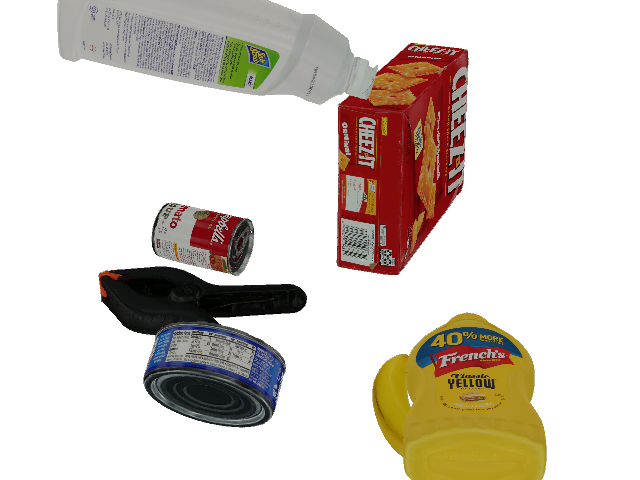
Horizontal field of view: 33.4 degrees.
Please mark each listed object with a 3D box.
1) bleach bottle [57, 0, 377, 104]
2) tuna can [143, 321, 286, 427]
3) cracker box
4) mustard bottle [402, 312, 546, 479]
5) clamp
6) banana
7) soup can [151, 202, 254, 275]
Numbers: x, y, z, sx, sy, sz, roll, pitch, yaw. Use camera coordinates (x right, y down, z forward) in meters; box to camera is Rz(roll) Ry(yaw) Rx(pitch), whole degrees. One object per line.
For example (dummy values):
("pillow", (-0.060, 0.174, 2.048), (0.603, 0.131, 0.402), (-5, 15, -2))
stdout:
("bleach bottle", (-0.080, -0.158, 0.855), (0.250, 0.068, 0.103), (16, -30, -3))
("tuna can", (-0.067, 0.086, 0.670), (0.086, 0.033, 0.086), (10, -30, 6))
("cracker box", (0.085, -0.085, 1.042), (0.072, 0.164, 0.213), (10, 28, 21))
("mustard bottle", (0.112, 0.108, 0.794), (0.096, 0.058, 0.191), (-2, 25, 7))
("clamp", (-0.099, 0.052, 0.879), (0.172, 0.039, 0.120), (20, 27, 23))
("banana", (0.088, 0.175, 1.101), (0.069, 0.037, 0.198), (10, 24, -20))
("soup can", (-0.137, -0.003, 1.249), (0.102, 0.068, 0.068), (13, 4, 18))
